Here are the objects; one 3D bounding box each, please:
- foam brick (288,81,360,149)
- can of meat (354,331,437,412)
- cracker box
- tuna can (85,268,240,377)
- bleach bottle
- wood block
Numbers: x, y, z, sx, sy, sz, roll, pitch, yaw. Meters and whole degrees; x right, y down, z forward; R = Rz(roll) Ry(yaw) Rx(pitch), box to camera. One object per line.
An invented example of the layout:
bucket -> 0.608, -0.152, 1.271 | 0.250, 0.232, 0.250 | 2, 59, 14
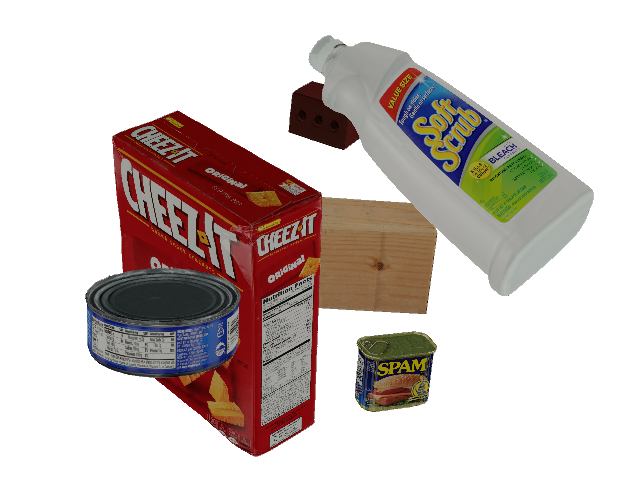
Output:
foam brick -> 0.008, -0.149, 1.263 | 0.078, 0.053, 0.051 | 19, 32, 21
can of meat -> 0.096, 0.172, 1.400 | 0.102, 0.084, 0.057 | -4, 25, -18
cracker box -> -0.080, 0.034, 0.802 | 0.072, 0.214, 0.164 | -27, 43, -36
tuna can -> -0.088, 0.045, 0.600 | 0.086, 0.034, 0.086 | 2, 18, -1
bleach bottle -> 0.081, -0.074, 0.817 | 0.102, 0.251, 0.068 | -38, -25, -23
wood block -> 0.003, 0.011, 1.062 | 0.206, 0.091, 0.090 | 4, 20, -4
